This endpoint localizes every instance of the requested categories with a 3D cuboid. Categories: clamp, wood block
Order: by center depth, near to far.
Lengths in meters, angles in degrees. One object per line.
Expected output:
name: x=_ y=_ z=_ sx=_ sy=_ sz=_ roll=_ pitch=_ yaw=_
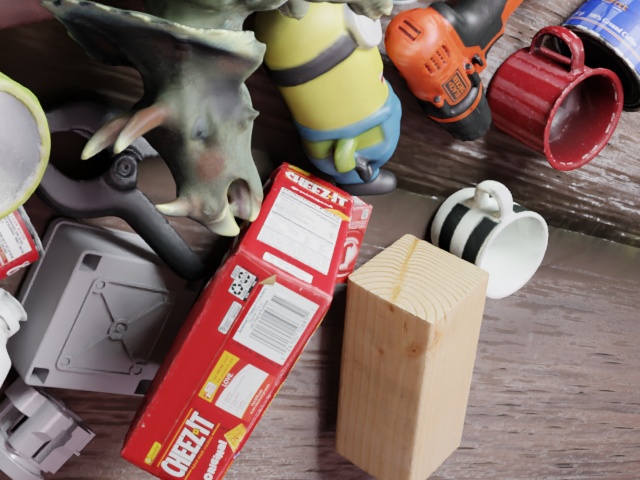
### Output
clamp: x=-0.127 y=-0.056 z=0.711 sx=0.171 sy=0.039 sz=0.120 roll=27 pitch=73 yaw=-32
wood block: x=0.077 y=0.113 z=0.949 sx=0.090 sy=0.090 sz=0.206 roll=-34 pitch=139 yaw=-40

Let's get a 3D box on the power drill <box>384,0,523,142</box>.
power drill: x=0.144 y=-0.171 z=0.833 sx=0.188 sy=0.057 sz=0.184 roll=-48 pitch=153 yaw=3

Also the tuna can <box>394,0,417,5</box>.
tuna can: x=0.057 y=-0.217 z=0.774 sx=0.086 sy=0.034 sz=0.086 roll=-21 pitch=129 yaw=-28

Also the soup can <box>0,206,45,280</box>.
soup can: x=-0.232 y=0.006 z=0.659 sx=0.102 sy=0.069 sz=0.068 roll=-31 pitch=133 yaw=-19

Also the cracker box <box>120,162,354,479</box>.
cracker box: x=-0.050 y=0.051 z=0.735 sx=0.072 sy=0.213 sz=0.164 roll=29 pitch=109 yaw=-5

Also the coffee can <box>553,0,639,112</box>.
coffee can: x=0.289 y=-0.196 z=0.929 sx=0.140 sy=0.103 sz=0.102 roll=-46 pitch=136 yaw=-6

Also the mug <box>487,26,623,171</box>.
mug: x=0.199 y=-0.127 z=0.915 sx=0.093 sy=0.082 sz=0.117 roll=-25 pitch=131 yaw=-25

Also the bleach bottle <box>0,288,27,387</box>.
bleach bottle: x=-0.290 y=0.112 z=0.656 sx=0.250 sy=0.068 sz=0.102 roll=-44 pitch=104 yaw=-30

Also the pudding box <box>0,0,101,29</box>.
pudding box: x=-0.183 y=-0.168 z=0.604 sx=0.113 sy=0.039 sz=0.090 roll=-20 pitch=128 yaw=-29

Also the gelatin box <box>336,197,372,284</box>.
gelatin box: x=-0.006 y=0.001 z=0.869 sx=0.089 sy=0.030 sz=0.073 roll=-2 pitch=119 yaw=-38
